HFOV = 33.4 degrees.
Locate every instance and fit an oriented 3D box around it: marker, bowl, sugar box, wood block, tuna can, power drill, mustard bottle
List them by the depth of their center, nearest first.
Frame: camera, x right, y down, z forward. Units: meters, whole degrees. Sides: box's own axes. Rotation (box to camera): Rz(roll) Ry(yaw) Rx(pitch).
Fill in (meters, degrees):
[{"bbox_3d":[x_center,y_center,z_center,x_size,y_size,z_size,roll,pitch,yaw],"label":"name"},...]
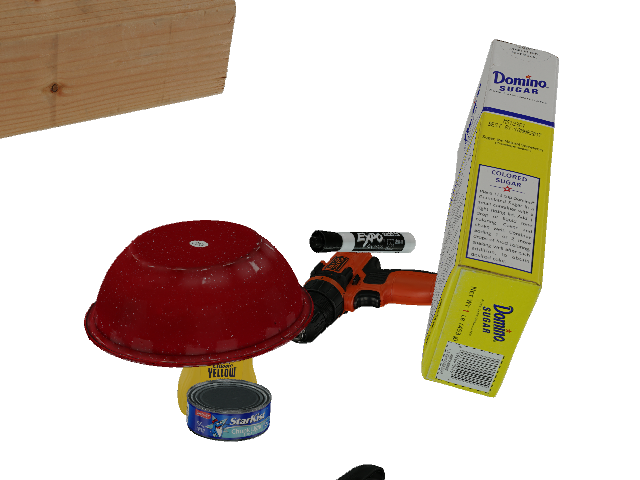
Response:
[{"bbox_3d":[0.092,-0.016,0.564,0.048,0.176,0.093,15,-42,4],"label":"sugar box"},{"bbox_3d":[-0.085,0.027,0.743,0.162,0.055,0.162,-1,22,0],"label":"bowl"},{"bbox_3d":[-0.181,-0.157,0.846,0.205,0.091,0.090,-17,48,-33],"label":"wood block"},{"bbox_3d":[0.036,0.001,0.915,0.120,0.020,0.020,1,-1,-45],"label":"marker"},{"bbox_3d":[-0.092,0.170,1.074,0.086,0.034,0.086,3,14,-1],"label":"tuna can"},{"bbox_3d":[0.071,0.065,1.140,0.188,0.057,0.184,9,30,21],"label":"power drill"},{"bbox_3d":[-0.120,0.116,1.276,0.096,0.192,0.058,0,19,-13],"label":"mustard bottle"}]

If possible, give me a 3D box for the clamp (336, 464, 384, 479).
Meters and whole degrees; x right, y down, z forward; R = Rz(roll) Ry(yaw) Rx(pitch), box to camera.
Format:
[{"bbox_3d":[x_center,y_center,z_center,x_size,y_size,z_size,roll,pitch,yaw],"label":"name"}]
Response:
[{"bbox_3d":[-0.042,0.199,0.633,0.210,0.036,0.164,-5,28,1],"label":"clamp"}]
